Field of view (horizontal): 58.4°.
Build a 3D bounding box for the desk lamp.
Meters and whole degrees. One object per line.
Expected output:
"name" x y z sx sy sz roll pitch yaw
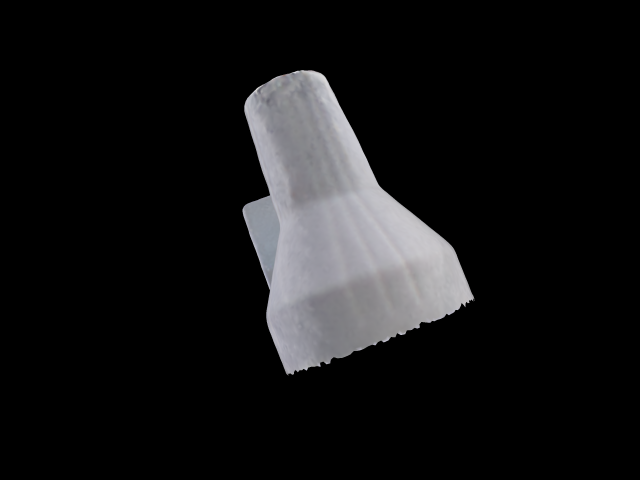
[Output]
"desk lamp" 0.004 0.001 0.400 0.118 0.213 0.203 -20 66 -9
